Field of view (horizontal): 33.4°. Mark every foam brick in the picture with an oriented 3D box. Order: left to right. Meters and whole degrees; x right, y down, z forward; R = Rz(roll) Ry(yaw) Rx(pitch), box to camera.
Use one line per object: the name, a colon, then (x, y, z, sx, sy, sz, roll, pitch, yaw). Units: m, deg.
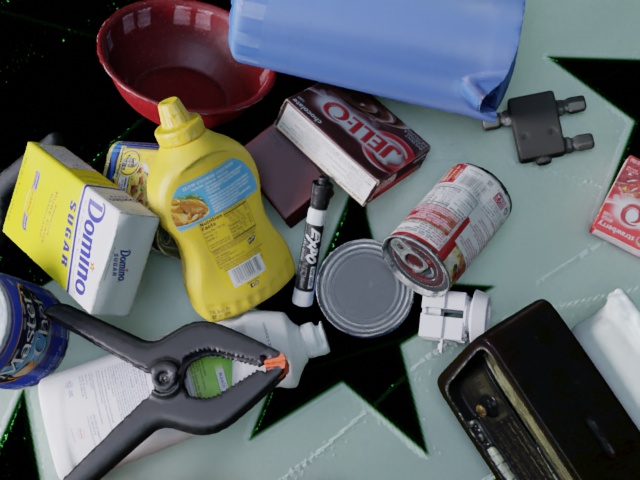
foam brick: (-0.031, -0.058, 0.959, 0.053, 0.051, 0.078, -38, 78, -2)

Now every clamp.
clamp: (-0.310, -0.042, 1.000, 0.120, 0.039, 0.171, 9, 85, 14)
clamp: (-0.133, 0.110, 0.888, 0.210, 0.036, 0.164, -16, 72, 0)

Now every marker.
marker: (-0.006, 0.001, 0.932, 0.020, 0.020, 0.121, 14, 113, 9)

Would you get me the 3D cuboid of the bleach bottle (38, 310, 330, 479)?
bleach bottle: (-0.112, 0.130, 0.932, 0.251, 0.068, 0.102, -18, 77, 2)

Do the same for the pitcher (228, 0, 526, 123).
pitcher: (0.051, -0.193, 0.923, 0.243, 0.149, 0.145, 11, 95, 2)

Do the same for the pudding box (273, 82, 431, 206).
pudding box: (0.029, -0.091, 0.939, 0.113, 0.089, 0.039, 41, 131, 13)

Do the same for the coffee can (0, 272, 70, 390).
coffee can: (-0.290, 0.077, 0.924, 0.103, 0.140, 0.103, -1, 80, 7)

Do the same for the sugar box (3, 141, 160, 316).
sugar box: (-0.211, -0.013, 0.924, 0.176, 0.048, 0.093, 33, 109, 46)

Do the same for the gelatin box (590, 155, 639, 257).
gelatin box: (0.290, -0.021, 0.921, 0.089, 0.030, 0.073, 28, 85, 11)

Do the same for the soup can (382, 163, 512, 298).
soup can: (0.109, -0.010, 0.906, 0.068, 0.068, 0.102, 37, 62, 12)

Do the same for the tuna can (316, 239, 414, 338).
tuna can: (0.041, 0.044, 0.941, 0.086, 0.033, 0.086, -1, 80, 7)

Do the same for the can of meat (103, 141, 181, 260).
can of meat: (-0.151, -0.038, 0.956, 0.084, 0.057, 0.102, 7, 80, 31)

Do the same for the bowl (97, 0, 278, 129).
bowl: (-0.121, -0.149, 0.962, 0.162, 0.055, 0.162, 9, 47, -9)

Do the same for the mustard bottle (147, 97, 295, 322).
mustard bottle: (-0.093, -0.032, 0.904, 0.096, 0.058, 0.191, -30, 118, -19)
